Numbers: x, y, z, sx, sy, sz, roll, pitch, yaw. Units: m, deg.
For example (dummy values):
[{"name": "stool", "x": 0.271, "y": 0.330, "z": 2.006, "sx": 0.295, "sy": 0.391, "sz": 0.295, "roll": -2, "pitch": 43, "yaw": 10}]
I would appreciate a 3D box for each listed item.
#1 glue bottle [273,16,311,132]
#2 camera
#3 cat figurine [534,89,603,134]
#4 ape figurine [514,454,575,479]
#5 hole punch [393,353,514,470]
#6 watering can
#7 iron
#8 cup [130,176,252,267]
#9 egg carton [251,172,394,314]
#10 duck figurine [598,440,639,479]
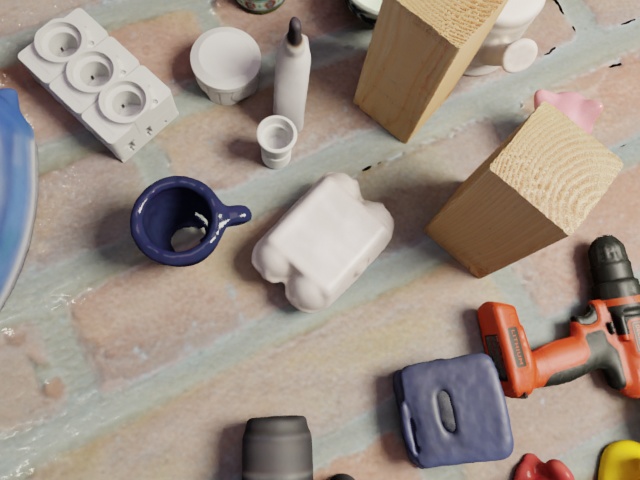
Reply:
[{"name": "glue bottle", "x": -0.029, "y": -0.183, "z": 0.614, "sx": 0.037, "sy": 0.173, "sz": 0.078, "roll": 5, "pitch": 76, "yaw": -4}, {"name": "camera", "x": -0.023, "y": 0.240, "z": 0.547, "sx": 0.143, "sy": 0.101, "sz": 0.137, "roll": -1, "pitch": 76, "yaw": -6}, {"name": "cat figurine", "x": 0.286, "y": -0.113, "z": 0.656, "sx": 0.067, "sy": 0.117, "sz": 0.128, "roll": -25, "pitch": 80, "yaw": -11}, {"name": "ape figurine", "x": 0.228, "y": 0.260, "z": 0.571, "sx": 0.078, "sy": 0.092, "sz": 0.076, "roll": -14, "pitch": 78, "yaw": -9}, {"name": "hole punch", "x": 0.132, "y": 0.176, "z": 0.583, "sx": 0.101, "sy": 0.091, "sz": 0.108, "roll": -9, "pitch": 77, "yaw": -8}, {"name": "watering can", "x": 0.206, "y": -0.272, "z": 0.648, "sx": 0.101, "sy": 0.194, "sz": 0.173, "roll": -27, "pitch": 80, "yaw": -11}, {"name": "iron", "x": -0.361, "y": -0.048, "z": 0.564, "sx": 0.118, "sy": 0.141, "sz": 0.258, "roll": -7, "pitch": 77, "yaw": -7}, {"name": "cup", "x": -0.130, "y": -0.012, "z": 0.602, "sx": 0.118, "sy": 0.095, "sz": 0.091, "roll": -8, "pitch": 77, "yaw": -7}, {"name": "egg carton", "x": 0.006, "y": 0.002, "z": 0.625, "sx": 0.107, "sy": 0.069, "sz": 0.150, "roll": 41, "pitch": 76, "yaw": 5}, {"name": "duck figurine", "x": 0.342, "y": 0.263, "z": 0.585, "sx": 0.077, "sy": 0.086, "sz": 0.104, "roll": -7, "pitch": 77, "yaw": -7}]
